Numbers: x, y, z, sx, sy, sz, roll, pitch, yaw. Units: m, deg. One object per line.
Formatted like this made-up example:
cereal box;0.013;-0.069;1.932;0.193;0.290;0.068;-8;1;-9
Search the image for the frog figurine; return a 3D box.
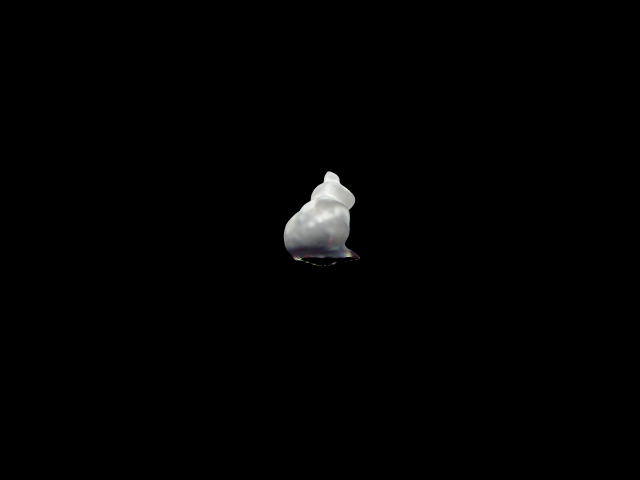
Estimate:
frog figurine;0.003;-0.043;0.850;0.123;0.161;0.136;4;-14;-14
